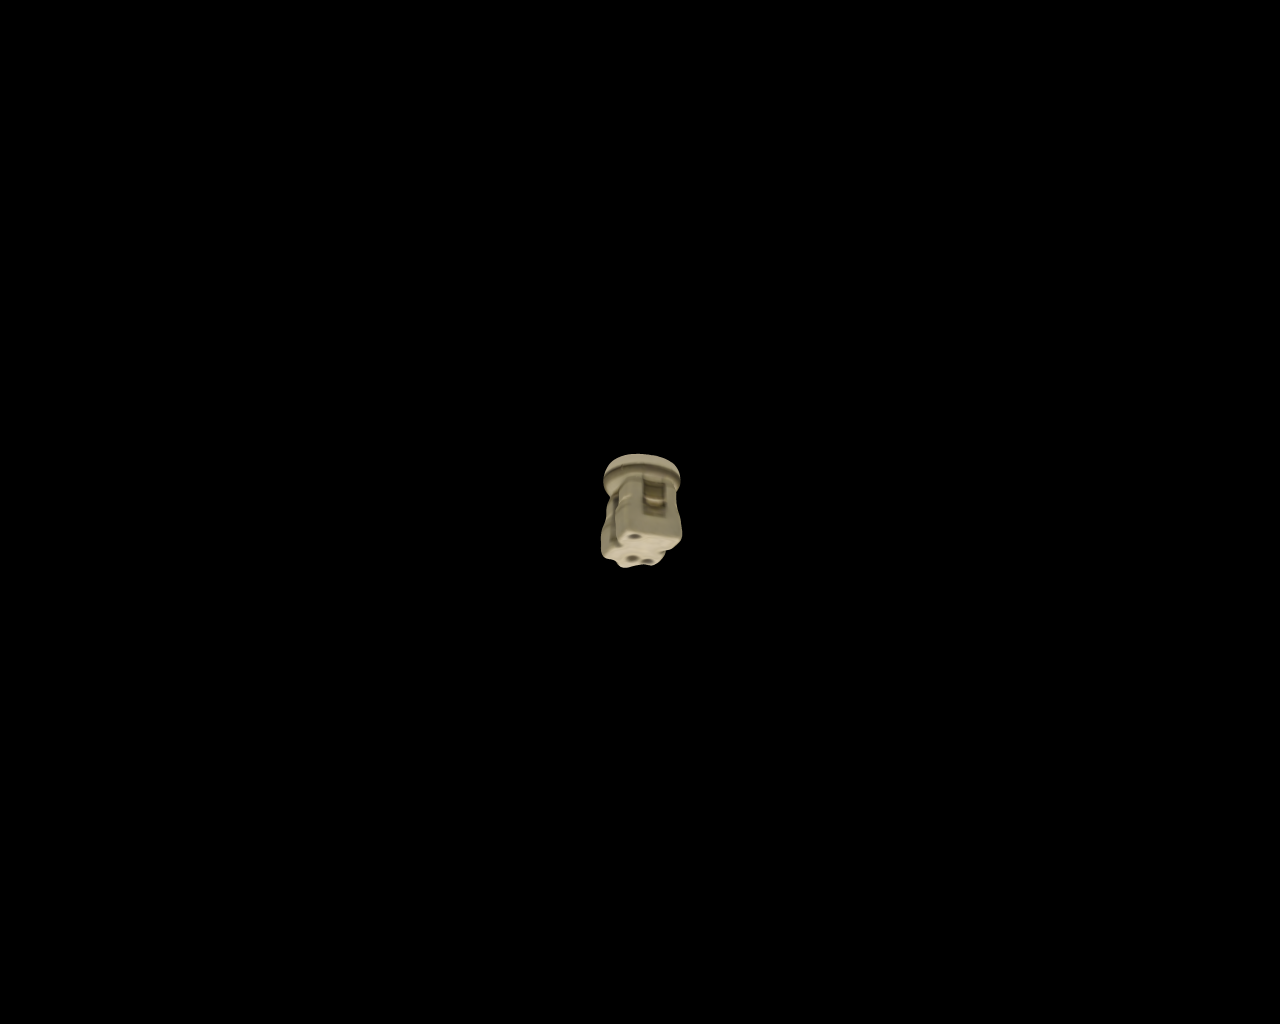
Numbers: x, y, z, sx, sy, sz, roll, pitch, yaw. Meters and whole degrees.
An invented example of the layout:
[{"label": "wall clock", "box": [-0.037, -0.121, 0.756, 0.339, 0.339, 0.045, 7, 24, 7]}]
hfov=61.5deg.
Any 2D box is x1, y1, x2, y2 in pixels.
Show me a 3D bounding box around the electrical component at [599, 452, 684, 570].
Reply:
[{"label": "electrical component", "box": [0.001, -0.003, 0.650, 0.048, 0.055, 0.066, 11, -29, -21]}]
